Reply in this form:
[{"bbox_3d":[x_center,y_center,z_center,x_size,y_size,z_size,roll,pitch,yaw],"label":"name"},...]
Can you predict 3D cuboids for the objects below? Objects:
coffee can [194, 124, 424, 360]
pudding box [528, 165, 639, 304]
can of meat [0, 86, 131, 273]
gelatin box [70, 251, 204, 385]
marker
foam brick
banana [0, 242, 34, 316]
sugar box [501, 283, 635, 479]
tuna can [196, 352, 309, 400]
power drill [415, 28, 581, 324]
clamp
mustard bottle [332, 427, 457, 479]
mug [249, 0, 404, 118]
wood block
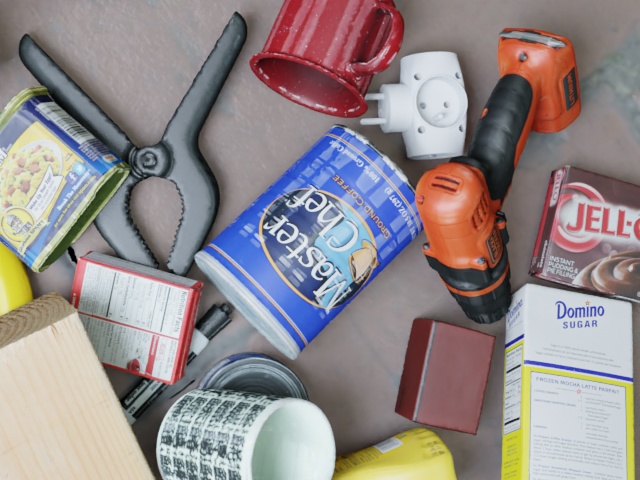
[{"bbox_3d":[-0.005,0.001,0.767,0.140,0.103,0.103,-44,97,-10],"label":"coffee can"},{"bbox_3d":[0.230,-0.001,0.847,0.113,0.039,0.090,15,85,-11],"label":"pudding box"},{"bbox_3d":[-0.194,-0.041,0.736,0.084,0.057,0.102,41,103,0],"label":"can of meat"},{"bbox_3d":[-0.133,0.055,0.757,0.089,0.030,0.073,15,102,6],"label":"gelatin box"},{"bbox_3d":[-0.110,0.093,0.786,0.020,0.020,0.121,45,80,-7],"label":"marker"},{"bbox_3d":[0.094,0.102,0.809,0.051,0.053,0.078,13,87,-11],"label":"foam brick"},{"bbox_3d":[-0.234,0.073,0.755,0.069,0.037,0.198,-6,88,7],"label":"banana"},{"bbox_3d":[0.187,0.127,0.807,0.093,0.048,0.176,11,65,-11],"label":"sugar box"},{"bbox_3d":[-0.051,0.127,0.788,0.086,0.034,0.086,0,88,-11],"label":"tuna can"},{"bbox_3d":[0.137,-0.046,0.789,0.057,0.184,0.187,15,66,25],"label":"power drill"},{"bbox_3d":[-0.115,-0.064,0.778,0.164,0.036,0.210,-14,92,-3],"label":"clamp"},{"bbox_3d":[-0.002,0.189,0.764,0.191,0.096,0.058,-15,92,-12],"label":"mustard bottle"},{"bbox_3d":[0.014,-0.146,0.774,0.093,0.117,0.081,32,75,-39],"label":"mug"},{"bbox_3d":[-0.168,0.150,0.710,0.090,0.090,0.206,-26,106,-18],"label":"wood block"}]
